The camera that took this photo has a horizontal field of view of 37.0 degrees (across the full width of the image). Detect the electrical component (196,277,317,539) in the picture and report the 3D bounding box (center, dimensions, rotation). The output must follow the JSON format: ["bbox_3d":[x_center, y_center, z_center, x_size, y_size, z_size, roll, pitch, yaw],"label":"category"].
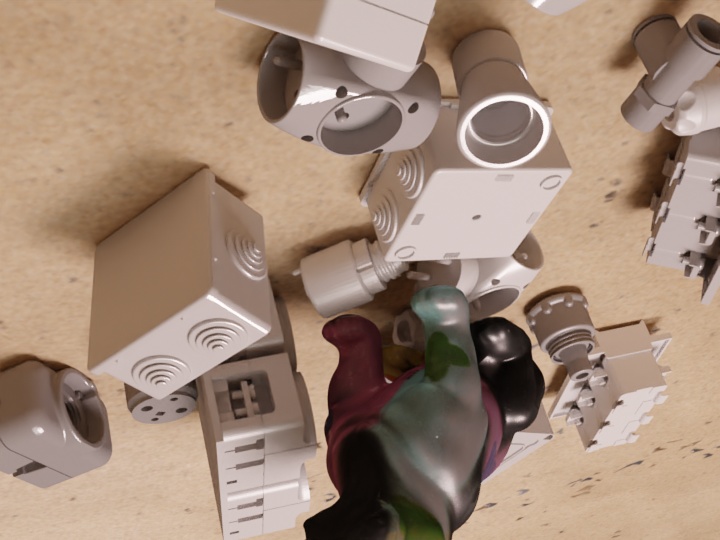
[{"bbox_3d":[-0.072,0.097,0.714,0.060,0.105,0.186,-10,150,-12],"label":"electrical component"}]

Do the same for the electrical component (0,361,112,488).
[{"bbox_3d":[-0.207,0.101,0.705,0.059,0.053,0.095,-22,150,10],"label":"electrical component"}]

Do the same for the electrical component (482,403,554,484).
[{"bbox_3d":[0.098,0.137,0.913,0.078,0.057,0.113,9,141,-37],"label":"electrical component"}]

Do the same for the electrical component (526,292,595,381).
[{"bbox_3d":[0.153,0.051,0.791,0.048,0.062,0.048,-12,150,-7],"label":"electrical component"}]

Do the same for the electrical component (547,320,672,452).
[{"bbox_3d":[0.213,0.102,0.907,0.079,0.063,0.121,-10,150,-11],"label":"electrical component"}]

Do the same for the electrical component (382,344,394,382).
[{"bbox_3d":[0.035,0.073,0.776,0.078,0.040,0.040,0,151,8],"label":"electrical component"}]

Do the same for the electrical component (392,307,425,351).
[{"bbox_3d":[0.055,0.044,0.760,0.061,0.035,0.035,5,144,-36],"label":"electrical component"}]

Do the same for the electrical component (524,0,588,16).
[{"bbox_3d":[0.110,-0.146,0.461,0.079,0.043,0.077,11,140,-39],"label":"electrical component"}]

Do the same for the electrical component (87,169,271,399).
[{"bbox_3d":[-0.094,0.010,0.566,0.100,0.099,0.048,-32,134,24],"label":"electrical component"}]

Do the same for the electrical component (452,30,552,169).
[{"bbox_3d":[0.064,-0.085,0.516,0.044,0.065,0.044,-2,134,-2],"label":"electrical component"}]

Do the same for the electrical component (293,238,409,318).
[{"bbox_3d":[0.000,0.000,0.653,0.078,0.040,0.040,-22,150,9],"label":"electrical component"}]

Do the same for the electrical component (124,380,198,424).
[{"bbox_3d":[-0.128,0.064,0.681,0.045,0.055,0.045,-12,150,-7],"label":"electrical component"}]

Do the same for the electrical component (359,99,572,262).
[{"bbox_3d":[0.058,-0.047,0.594,0.100,0.048,0.099,-2,147,-23],"label":"electrical component"}]

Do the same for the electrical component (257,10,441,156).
[{"bbox_3d":[0.004,-0.094,0.494,0.077,0.044,0.079,6,142,-34],"label":"electrical component"}]

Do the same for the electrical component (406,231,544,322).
[{"bbox_3d":[0.063,0.001,0.678,0.079,0.044,0.077,6,143,-45],"label":"electrical component"}]

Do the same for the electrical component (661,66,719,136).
[{"bbox_3d":[0.198,-0.096,0.596,0.061,0.035,0.035,-15,150,-9],"label":"electrical component"}]

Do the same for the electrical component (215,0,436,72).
[{"bbox_3d":[-0.009,-0.125,0.416,0.047,0.083,0.075,10,103,-38],"label":"electrical component"}]

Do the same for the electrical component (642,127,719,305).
[{"bbox_3d":[0.216,-0.044,0.656,0.063,0.078,0.121,12,151,9],"label":"electrical component"}]
